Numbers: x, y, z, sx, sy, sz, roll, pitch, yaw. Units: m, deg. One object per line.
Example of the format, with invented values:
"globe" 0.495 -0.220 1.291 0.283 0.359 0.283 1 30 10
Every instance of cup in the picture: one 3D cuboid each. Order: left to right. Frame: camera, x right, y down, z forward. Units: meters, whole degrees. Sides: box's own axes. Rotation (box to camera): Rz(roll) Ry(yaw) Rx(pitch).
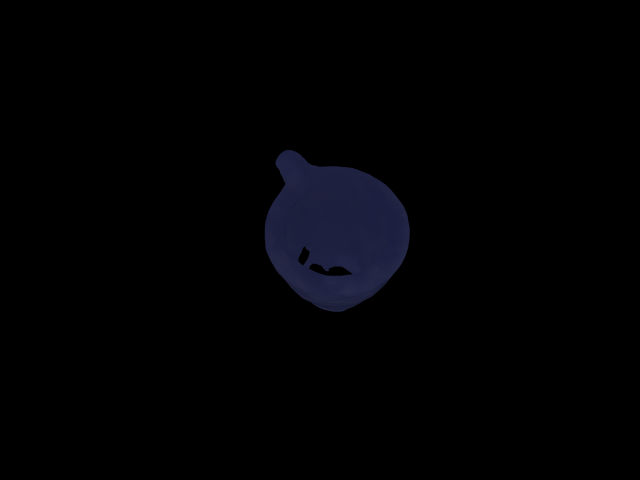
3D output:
"cup" 0.004 0.001 0.400 0.092 0.095 0.117 -29 66 -14
